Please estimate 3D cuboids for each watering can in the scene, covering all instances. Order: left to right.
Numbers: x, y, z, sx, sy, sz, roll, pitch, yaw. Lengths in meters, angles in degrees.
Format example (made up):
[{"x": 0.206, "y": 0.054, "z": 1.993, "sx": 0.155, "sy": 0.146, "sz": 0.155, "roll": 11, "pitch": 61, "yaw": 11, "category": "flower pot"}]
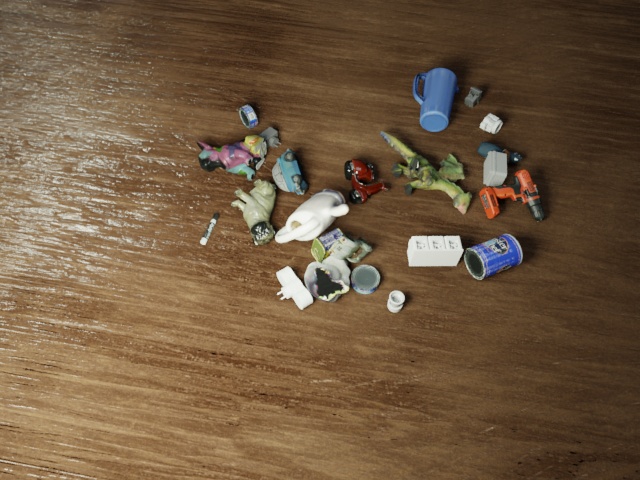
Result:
[{"x": 0.005, "y": -0.078, "z": 1.559, "sx": 0.103, "sy": 0.344, "sz": 0.228, "roll": 57, "pitch": 44, "yaw": -12, "category": "watering can"}]

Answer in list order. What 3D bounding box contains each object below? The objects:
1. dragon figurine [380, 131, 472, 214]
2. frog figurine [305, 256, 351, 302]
[{"x": 0.394, "y": -0.256, "z": 1.819, "sx": 0.243, "sy": 0.119, "sz": 0.418, "roll": -6, "pitch": 55, "yaw": -28, "category": "dragon figurine"}, {"x": 0.025, "y": 0.106, "z": 1.533, "sx": 0.137, "sy": 0.121, "sz": 0.162, "roll": 18, "pitch": 20, "yaw": -2, "category": "frog figurine"}]
